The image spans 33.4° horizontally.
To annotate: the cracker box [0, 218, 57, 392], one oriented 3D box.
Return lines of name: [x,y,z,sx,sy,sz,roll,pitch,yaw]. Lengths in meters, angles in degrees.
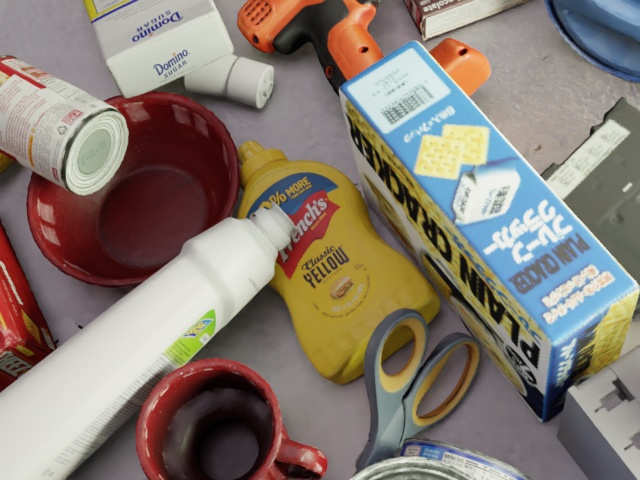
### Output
cracker box: [-0.315,0.068,0.758,0.213,0.072,0.164,-31,66,1]

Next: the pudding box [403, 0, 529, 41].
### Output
pudding box: [0.116,-0.221,0.854,0.113,0.039,0.090,-23,65,-1]

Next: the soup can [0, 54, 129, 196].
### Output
soup can: [-0.196,-0.082,0.763,0.102,0.068,0.068,28,72,21]

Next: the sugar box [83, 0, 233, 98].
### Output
sugar box: [-0.137,-0.187,0.849,0.093,0.048,0.176,-25,46,-2]

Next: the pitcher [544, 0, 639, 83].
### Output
pitcher: [0.288,-0.235,0.794,0.145,0.149,0.242,22,66,34]

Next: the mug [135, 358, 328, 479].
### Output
mug: [-0.052,0.135,0.690,0.117,0.081,0.093,6,66,12]

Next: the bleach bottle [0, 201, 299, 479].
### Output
bleach bottle: [-0.117,0.068,0.711,0.250,0.102,0.068,-41,79,-6]

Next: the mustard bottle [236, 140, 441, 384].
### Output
mustard bottle: [-0.005,0.001,0.758,0.096,0.058,0.192,-39,63,7]

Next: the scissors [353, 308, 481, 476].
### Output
scissors: [0.028,0.127,0.686,0.201,0.096,0.016,-46,29,-15]

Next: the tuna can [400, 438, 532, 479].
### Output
tuna can: [0.087,0.153,0.656,0.086,0.086,0.033,16,70,16]

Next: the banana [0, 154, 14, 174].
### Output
banana: [-0.288,-0.062,0.837,0.070,0.037,0.197,30,60,23]

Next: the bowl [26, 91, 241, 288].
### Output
bowl: [-0.133,-0.029,0.796,0.162,0.055,0.162,-4,64,8]

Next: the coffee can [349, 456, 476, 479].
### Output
coffee can: [0.046,0.199,0.597,0.102,0.140,0.103,2,52,-3]

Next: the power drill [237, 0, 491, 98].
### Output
power drill: [0.044,-0.172,0.807,0.185,0.057,0.188,-43,62,16]
